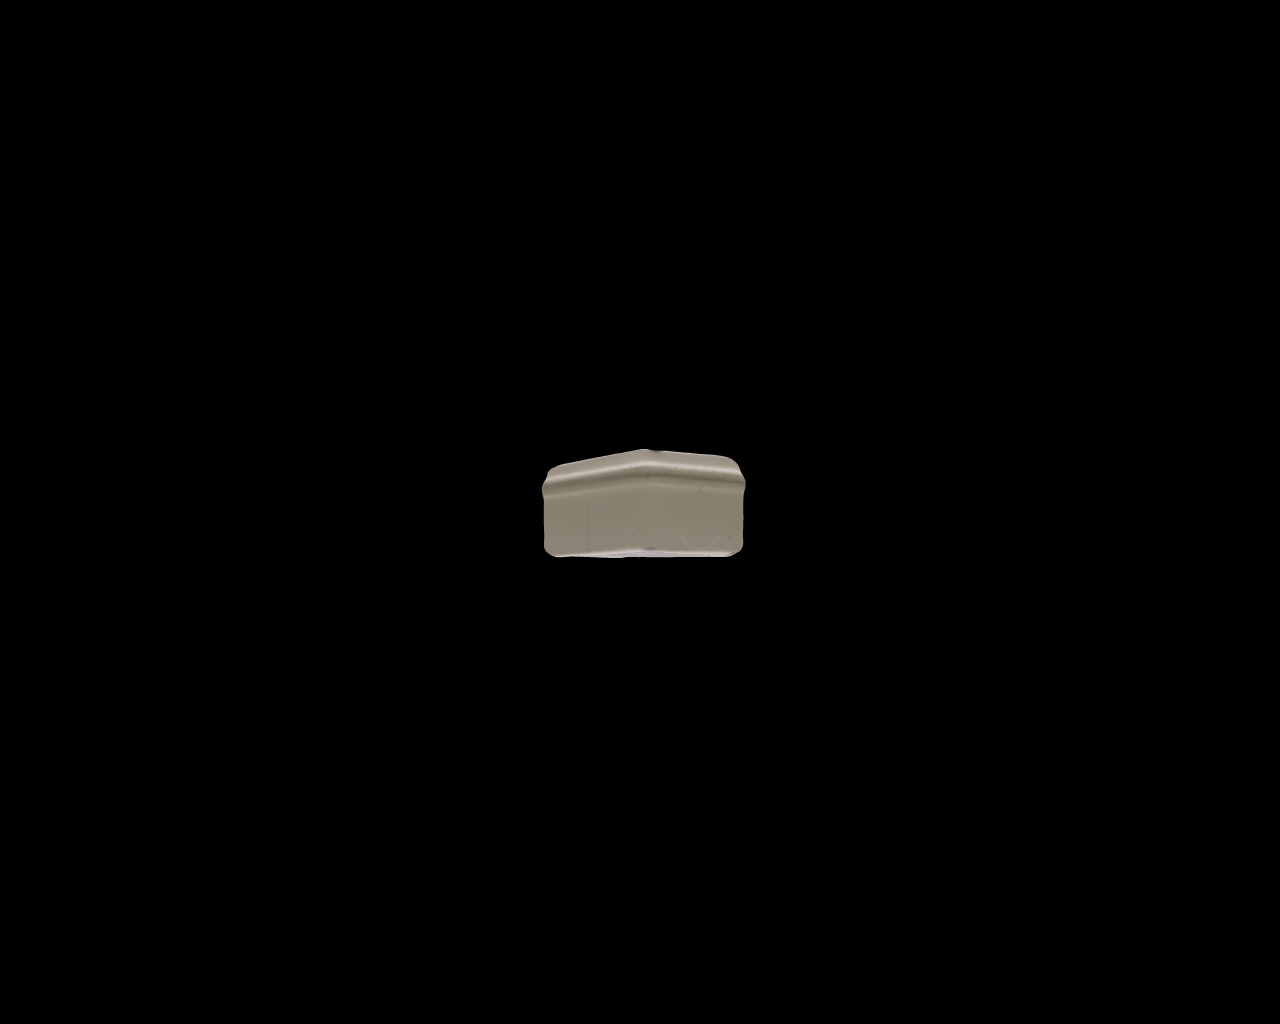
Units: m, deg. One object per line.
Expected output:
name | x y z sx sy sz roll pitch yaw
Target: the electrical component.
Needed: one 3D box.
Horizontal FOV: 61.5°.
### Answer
electrical component | 0.001 -0.003 0.650 0.078 0.057 0.113 4 -6 -39
